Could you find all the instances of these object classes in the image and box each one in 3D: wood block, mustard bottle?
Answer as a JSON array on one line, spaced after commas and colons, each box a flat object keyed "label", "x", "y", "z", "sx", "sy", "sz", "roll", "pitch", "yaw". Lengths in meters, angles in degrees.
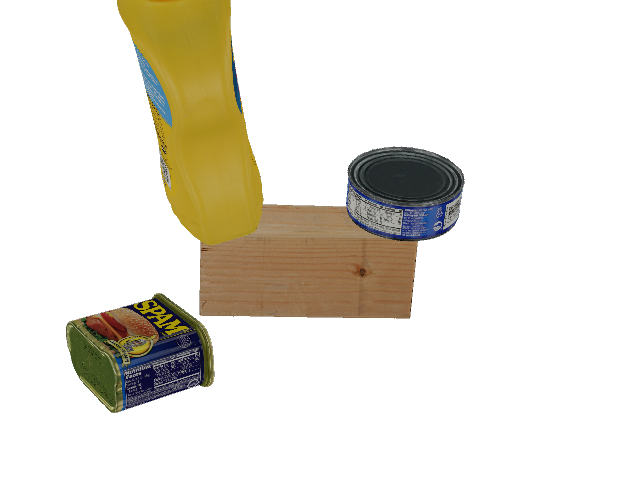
[{"label": "wood block", "x": -0.016, "y": 0.020, "z": 1.057, "sx": 0.206, "sy": 0.091, "sz": 0.090, "roll": 2, "pitch": 20, "yaw": -6}, {"label": "mustard bottle", "x": -0.073, "y": -0.092, "z": 0.587, "sx": 0.058, "sy": 0.096, "sz": 0.191, "roll": -15, "pitch": -41, "yaw": -8}]

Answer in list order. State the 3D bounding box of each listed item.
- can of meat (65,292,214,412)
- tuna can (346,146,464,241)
[{"label": "can of meat", "x": -0.147, "y": 0.090, "z": 0.861, "sx": 0.083, "sy": 0.057, "sz": 0.102, "roll": -15, "pitch": 26, "yaw": -31}, {"label": "tuna can", "x": 0.062, "y": -0.035, "z": 0.788, "sx": 0.086, "sy": 0.034, "sz": 0.086, "roll": 2, "pitch": 32, "yaw": -2}]
